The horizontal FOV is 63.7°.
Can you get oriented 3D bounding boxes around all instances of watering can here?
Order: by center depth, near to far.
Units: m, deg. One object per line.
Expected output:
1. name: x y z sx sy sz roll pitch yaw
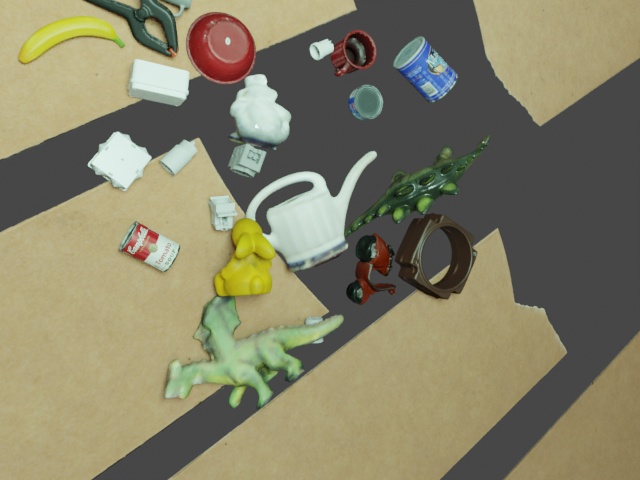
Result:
1. watering can: 0.004 -0.061 1.202 0.348 0.104 0.222 -22 101 -6

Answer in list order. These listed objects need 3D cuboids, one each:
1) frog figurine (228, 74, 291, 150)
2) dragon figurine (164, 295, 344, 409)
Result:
1. frog figurine: -0.130 -0.286 1.143 0.137 0.124 0.158 10 99 -8
2. dragon figurine: -0.159 0.222 1.147 0.415 0.121 0.241 -39 99 -21
